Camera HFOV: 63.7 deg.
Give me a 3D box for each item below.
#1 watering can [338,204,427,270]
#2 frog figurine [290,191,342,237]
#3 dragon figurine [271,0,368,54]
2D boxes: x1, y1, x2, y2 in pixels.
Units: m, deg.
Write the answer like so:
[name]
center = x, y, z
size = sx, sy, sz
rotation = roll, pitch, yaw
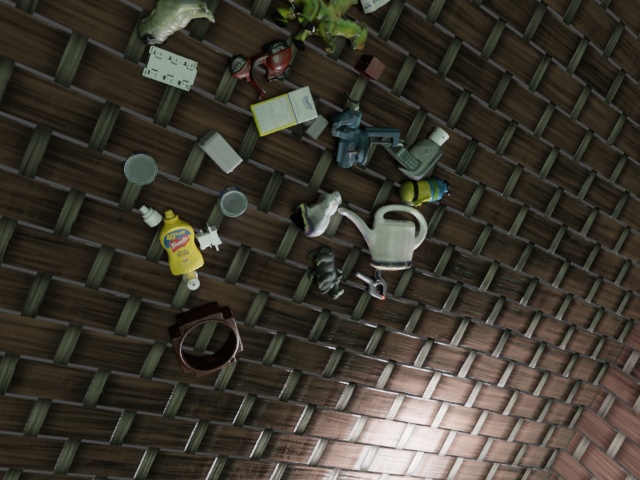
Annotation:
[watering can]
center = 0.207, -0.009, 1.717
size = 0.348, 0.104, 0.223
rotation = 1, 95, -24
[frog figurine]
center = 0.005, -0.081, 1.607
size = 0.160, 0.125, 0.134
rotation = -18, 149, -27
[dragon figurine]
center = -0.005, -0.669, 1.420
size = 0.404, 0.122, 0.246
rotation = 45, 70, -31
